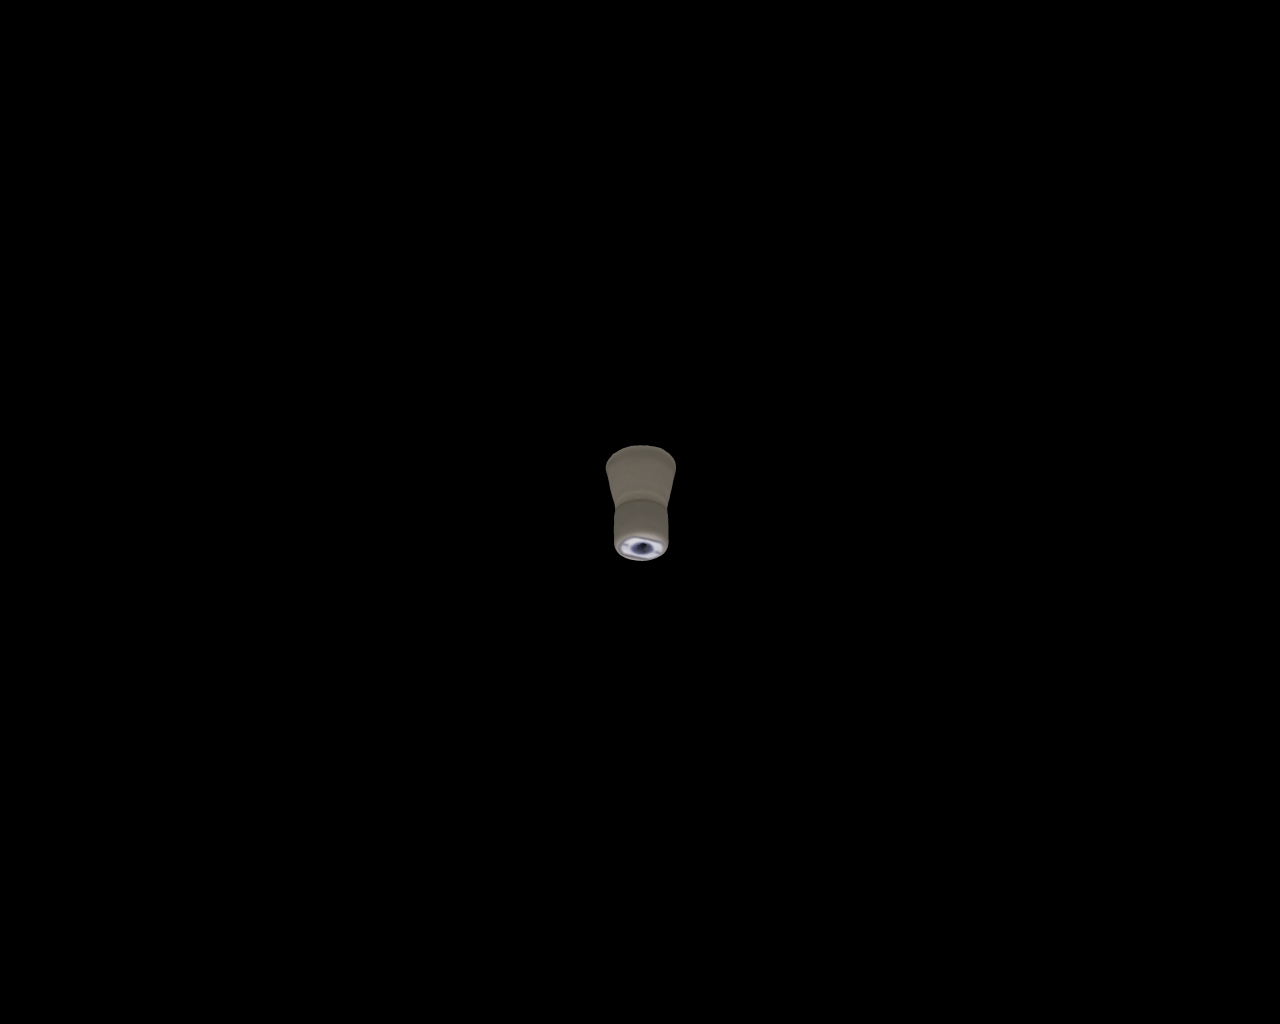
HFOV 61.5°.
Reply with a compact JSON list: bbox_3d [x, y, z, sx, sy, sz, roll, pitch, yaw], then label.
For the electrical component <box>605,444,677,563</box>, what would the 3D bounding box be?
[{"bbox_3d":[0.001,-0.003,0.650,0.044,0.065,0.044,0,-34,0],"label":"electrical component"}]
